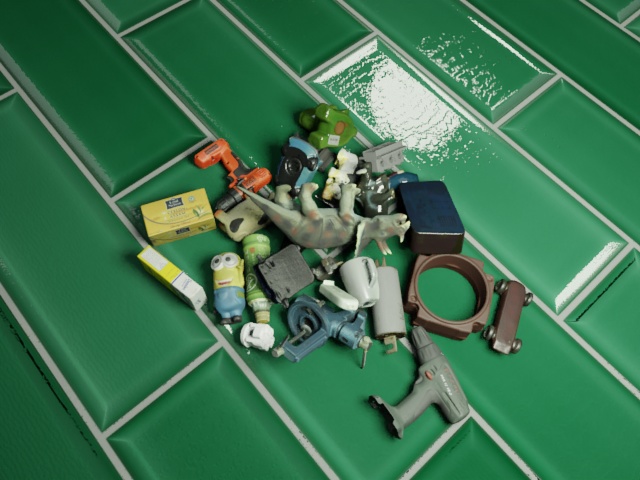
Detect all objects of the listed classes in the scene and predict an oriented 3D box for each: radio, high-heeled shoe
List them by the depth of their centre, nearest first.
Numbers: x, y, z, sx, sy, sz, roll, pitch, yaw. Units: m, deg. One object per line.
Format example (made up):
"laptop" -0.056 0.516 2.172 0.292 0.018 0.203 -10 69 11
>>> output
"radio" 0.278 -0.061 1.375 0.131 0.073 0.230 -3 39 -3
"high-heeled shoe" -0.003 -0.004 1.397 0.145 0.086 0.248 33 83 -21

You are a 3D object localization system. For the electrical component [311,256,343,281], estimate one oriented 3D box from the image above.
"electrical component" 0.027 0.074 1.332 0.078 0.102 0.045 -42 64 3

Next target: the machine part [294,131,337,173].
"machine part" -0.027 -0.248 1.515 0.139 0.039 0.084 35 72 12

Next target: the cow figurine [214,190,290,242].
"cow figurine" -0.158 -0.065 1.394 0.195 0.085 0.127 -35 65 -20

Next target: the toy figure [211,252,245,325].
"toy figure" -0.224 0.116 1.305 0.082 0.089 0.180 -4 73 -18

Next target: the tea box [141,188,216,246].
"tea box" -0.364 -0.058 1.388 0.170 0.068 0.098 -19 67 -11

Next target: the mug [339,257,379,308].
"mug" 0.106 0.099 1.272 0.081 0.109 0.107 1 60 -34

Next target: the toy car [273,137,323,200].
"toy car" -0.051 -0.193 1.446 0.109 0.161 0.103 31 25 21

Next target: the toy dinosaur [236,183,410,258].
"toy dinosaur" 0.003 -0.040 1.299 0.405 0.131 0.192 -1 87 -11

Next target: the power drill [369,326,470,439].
"power drill" 0.215 0.335 1.228 0.207 0.086 0.232 -26 69 -22

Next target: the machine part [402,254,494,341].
"machine part" 0.315 0.130 1.322 0.201 0.087 0.201 17 66 5

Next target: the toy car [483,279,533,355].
"toy car" 0.460 0.188 1.319 0.089 0.053 0.202 26 61 -2

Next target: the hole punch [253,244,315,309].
"hole punch" -0.094 0.083 1.279 0.116 0.092 0.142 -30 94 -27

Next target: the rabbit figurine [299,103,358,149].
"rabbit figurine" 0.017 -0.334 1.503 0.159 0.121 0.170 -11 30 -33

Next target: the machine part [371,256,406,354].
"machine part" 0.162 0.154 1.306 0.079 0.079 0.243 -2 63 -4

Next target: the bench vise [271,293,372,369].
"bench vise" -0.006 0.216 1.224 0.224 0.128 0.240 38 39 22

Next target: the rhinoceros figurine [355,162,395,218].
"rhinoceros figurine" 0.142 -0.110 1.409 0.112 0.073 0.190 -6 96 13

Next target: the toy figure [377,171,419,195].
"toy figure" 0.192 -0.152 1.468 0.154 0.057 0.064 -5 69 -4

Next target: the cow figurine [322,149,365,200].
"cow figurine" 0.066 -0.161 1.464 0.098 0.068 0.167 22 65 1
